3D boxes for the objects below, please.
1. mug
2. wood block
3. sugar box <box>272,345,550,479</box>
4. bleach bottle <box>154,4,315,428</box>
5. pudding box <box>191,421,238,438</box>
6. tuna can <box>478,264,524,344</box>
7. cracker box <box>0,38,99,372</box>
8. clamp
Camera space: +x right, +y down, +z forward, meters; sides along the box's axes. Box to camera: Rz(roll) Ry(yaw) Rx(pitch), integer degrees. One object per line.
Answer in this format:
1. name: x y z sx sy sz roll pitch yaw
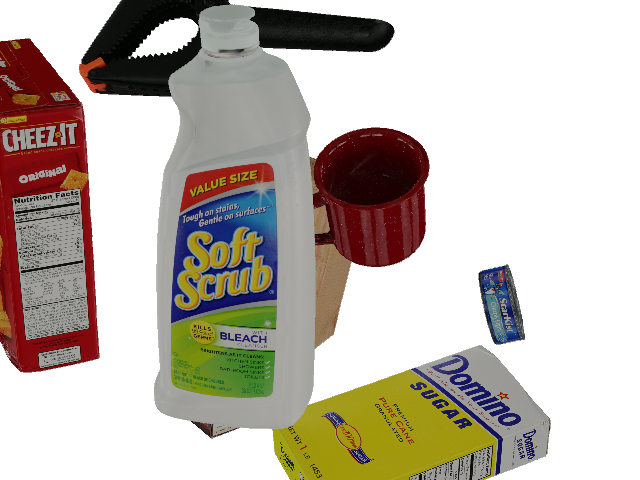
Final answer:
1. mug: 0.034 -0.028 0.878 0.117 0.093 0.081 -22 -41 -10
2. wood block: -0.018 0.016 1.253 0.090 0.206 0.090 20 21 18
3. sugar box: 0.064 0.139 0.758 0.176 0.048 0.093 -19 39 -17
4. bleach bottle: -0.054 -0.010 0.616 0.103 0.251 0.068 6 30 12
5. pudding box: -0.087 0.144 1.052 0.113 0.039 0.090 -17 31 -37
6. tuna can: 0.201 0.072 1.184 0.034 0.086 0.086 -13 -3 13
7. cracker box: -0.232 -0.029 0.830 0.072 0.214 0.164 -11 30 -24
8. clamp: -0.065 -0.153 0.740 0.210 0.165 0.036 -35 -20 -6
